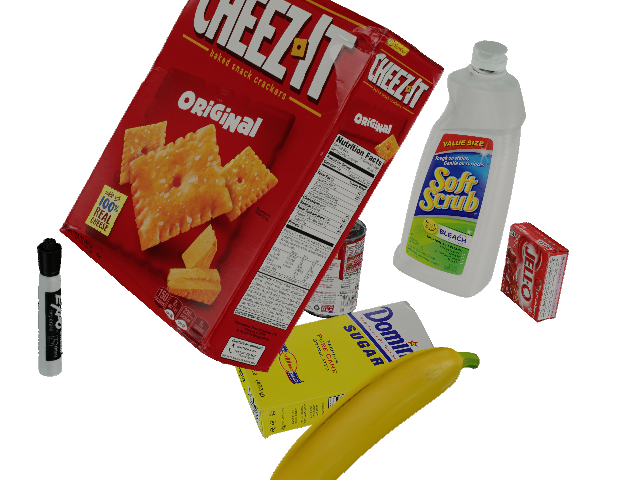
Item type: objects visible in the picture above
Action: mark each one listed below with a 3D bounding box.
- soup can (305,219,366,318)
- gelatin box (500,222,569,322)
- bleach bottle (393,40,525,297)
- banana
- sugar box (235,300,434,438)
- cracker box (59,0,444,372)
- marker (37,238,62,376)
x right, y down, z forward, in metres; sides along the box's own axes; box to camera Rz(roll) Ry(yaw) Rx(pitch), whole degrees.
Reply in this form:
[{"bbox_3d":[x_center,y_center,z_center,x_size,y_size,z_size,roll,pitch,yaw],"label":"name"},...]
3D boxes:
[{"bbox_3d":[0.013,0.028,1.201,0.068,0.102,0.068,5,27,-3],"label":"soup can"},{"bbox_3d":[0.237,0.034,1.190,0.030,0.089,0.073,-9,30,-23],"label":"gelatin box"},{"bbox_3d":[0.134,-0.070,1.009,0.103,0.251,0.068,25,40,25],"label":"bleach bottle"},{"bbox_3d":[0.027,0.130,0.714,0.037,0.197,0.069,48,-6,44],"label":"banana"},{"bbox_3d":[0.016,0.116,0.985,0.176,0.048,0.093,-14,45,-13],"label":"sugar box"},{"bbox_3d":[-0.050,-0.053,0.658,0.164,0.214,0.072,35,8,38],"label":"cracker box"},{"bbox_3d":[-0.217,0.054,0.857,0.020,0.121,0.020,6,26,-3],"label":"marker"}]
